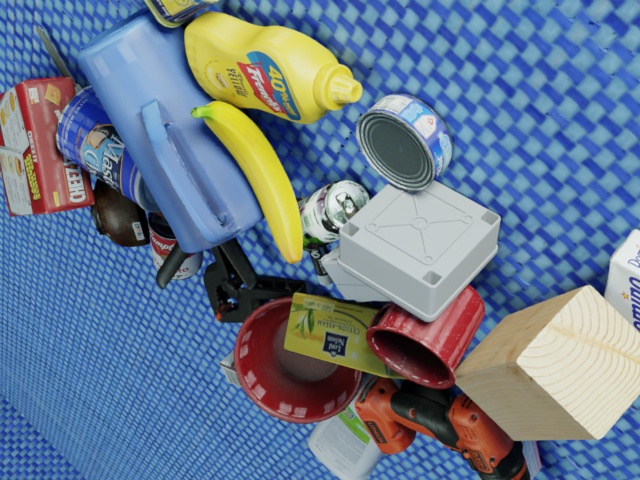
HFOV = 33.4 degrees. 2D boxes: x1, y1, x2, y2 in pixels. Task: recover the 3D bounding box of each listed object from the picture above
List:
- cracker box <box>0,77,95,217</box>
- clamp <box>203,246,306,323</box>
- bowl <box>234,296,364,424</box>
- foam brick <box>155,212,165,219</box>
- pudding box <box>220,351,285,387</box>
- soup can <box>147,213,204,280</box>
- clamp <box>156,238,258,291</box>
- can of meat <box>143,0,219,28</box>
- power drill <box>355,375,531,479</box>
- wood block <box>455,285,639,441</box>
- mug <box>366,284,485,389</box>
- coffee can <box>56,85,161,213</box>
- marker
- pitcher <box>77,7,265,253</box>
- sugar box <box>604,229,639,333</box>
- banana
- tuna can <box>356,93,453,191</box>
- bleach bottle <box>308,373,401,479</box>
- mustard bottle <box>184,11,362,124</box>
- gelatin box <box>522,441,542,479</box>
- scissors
[{"bbox_3d":[-0.365,-0.116,1.389,0.214,0.072,0.164,0,101,61],"label":"cracker box"},{"bbox_3d":[-0.111,0.045,1.370,0.164,0.036,0.210,46,149,2],"label":"clamp"},{"bbox_3d":[-0.021,0.140,1.304,0.162,0.055,0.162,3,103,12],"label":"bowl"},{"bbox_3d":[-0.185,-0.062,1.313,0.078,0.051,0.053,29,148,29],"label":"foam brick"},{"bbox_3d":[-0.065,0.158,1.401,0.114,0.090,0.039,13,136,47],"label":"pudding box"},{"bbox_3d":[-0.185,-0.002,1.377,0.068,0.068,0.102,36,152,18],"label":"soup can"},{"bbox_3d":[-0.141,-0.012,1.254,0.039,0.120,0.171,-122,24,-68],"label":"clamp"},{"bbox_3d":[-0.132,-0.255,0.979,0.084,0.057,0.102,-8,122,55],"label":"can of meat"},{"bbox_3d":[0.140,0.220,1.171,0.188,0.057,0.184,9,136,43],"label":"power drill"},{"bbox_3d":[0.198,0.113,0.930,0.091,0.090,0.206,45,167,3],"label":"wood block"},{"bbox_3d":[0.095,0.080,1.007,0.117,0.081,0.093,-1,137,51],"label":"mug"},{"bbox_3d":[-0.224,-0.109,1.250,0.140,0.102,0.103,32,149,25],"label":"coffee can"},{"bbox_3d":[-0.008,0.001,1.190,0.020,0.020,0.121,20,142,40],"label":"marker"},{"bbox_3d":[-0.145,-0.113,1.103,0.149,0.144,0.243,-3,123,53],"label":"pitcher"},{"bbox_3d":[0.306,0.070,0.824,0.176,0.048,0.093,28,149,29],"label":"sugar box"},{"bbox_3d":[-0.065,-0.067,1.058,0.037,0.069,0.197,-10,125,39],"label":"banana"},{"bbox_3d":[0.075,-0.087,0.943,0.086,0.033,0.086,33,150,22],"label":"tuna can"},{"bbox_3d":[0.059,0.234,1.364,0.102,0.068,0.251,40,149,7],"label":"bleach bottle"},{"bbox_3d":[-0.038,-0.153,0.983,0.192,0.058,0.096,20,146,39],"label":"mustard bottle"},{"bbox_3d":[0.202,0.221,1.182,0.073,0.030,0.089,20,143,40],"label":"gelatin box"},{"bbox_3d":[-0.292,-0.175,1.349,0.096,0.016,0.202,23,145,33],"label":"scissors"}]
